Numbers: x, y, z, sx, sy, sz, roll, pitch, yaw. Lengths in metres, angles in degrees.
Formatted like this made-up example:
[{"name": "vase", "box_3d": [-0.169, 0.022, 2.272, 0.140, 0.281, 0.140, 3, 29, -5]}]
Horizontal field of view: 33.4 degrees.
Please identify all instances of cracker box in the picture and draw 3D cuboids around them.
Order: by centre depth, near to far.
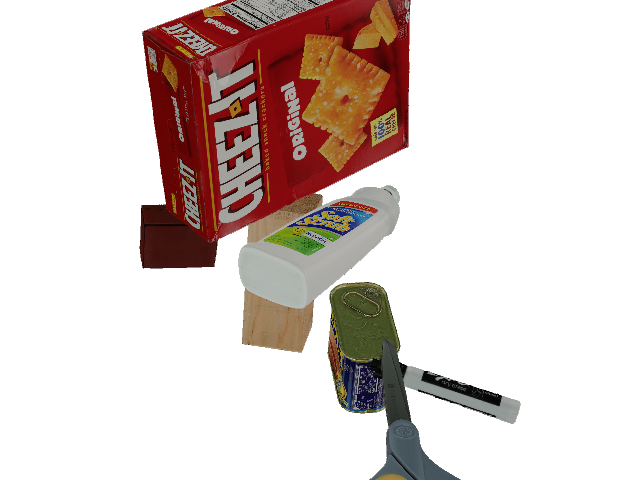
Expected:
[{"name": "cracker box", "box_3d": [-0.025, -0.115, 0.849, 0.213, 0.164, 0.072, -28, 44, -29]}]

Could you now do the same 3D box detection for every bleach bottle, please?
[{"name": "bleach bottle", "box_3d": [0.014, -0.008, 1.310, 0.103, 0.068, 0.250, 20, 36, 29]}]

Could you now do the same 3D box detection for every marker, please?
[{"name": "marker", "box_3d": [0.097, 0.117, 0.843, 0.121, 0.020, 0.020, 18, 2, 6]}]

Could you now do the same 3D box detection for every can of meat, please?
[{"name": "can of meat", "box_3d": [0.039, 0.106, 1.042, 0.057, 0.084, 0.102, -4, 42, -8]}]

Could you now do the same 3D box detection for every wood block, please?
[{"name": "wood block", "box_3d": [-0.054, 0.040, 1.497, 0.090, 0.206, 0.090, 7, 22, 6]}]

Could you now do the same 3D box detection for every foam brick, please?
[{"name": "foam brick", "box_3d": [-0.149, -0.005, 1.122, 0.078, 0.051, 0.053, -1, 24, -13]}]

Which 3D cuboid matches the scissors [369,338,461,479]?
[{"name": "scissors", "box_3d": [0.066, 0.124, 0.618, 0.096, 0.016, 0.201, 12, 32, 8]}]
